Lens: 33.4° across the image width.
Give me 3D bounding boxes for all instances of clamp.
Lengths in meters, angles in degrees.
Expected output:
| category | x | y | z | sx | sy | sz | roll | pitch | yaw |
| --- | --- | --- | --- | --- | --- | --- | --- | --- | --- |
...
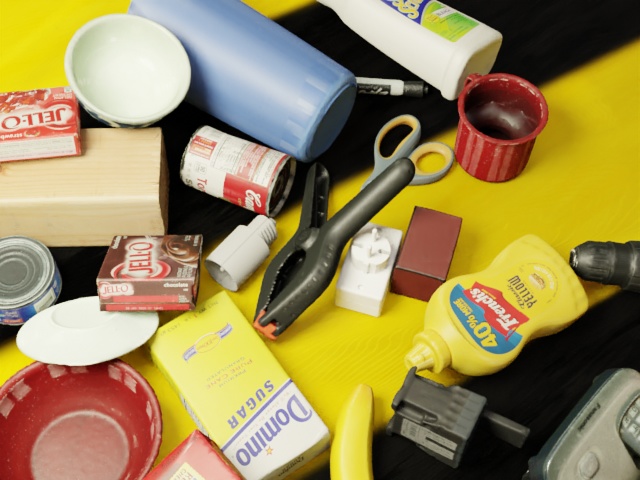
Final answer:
| category | x | y | z | sx | sy | sz | roll | pitch | yaw |
| --- | --- | --- | --- | --- | --- | --- | --- | --- | --- |
| clamp | -0.007 | 0.001 | 1.049 | 0.036 | 0.165 | 0.210 | 39 | 78 | -27 |

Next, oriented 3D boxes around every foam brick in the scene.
| category | x | y | z | sx | sy | sz | roll | pitch | yaw |
| --- | --- | --- | --- | --- | --- | --- | --- | --- | --- |
| foam brick | 0.106 | 0.015 | 1.059 | 0.051 | 0.053 | 0.078 | 16 | 59 | 8 |

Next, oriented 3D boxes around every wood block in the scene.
| category | x | y | z | sx | sy | sz | roll | pitch | yaw |
| --- | --- | --- | --- | --- | --- | --- | --- | --- | --- |
| wood block | -0.259 | -0.052 | 1.071 | 0.206 | 0.090 | 0.091 | -1 | 59 | -2 |

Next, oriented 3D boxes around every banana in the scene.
| category | x | y | z | sx | sy | sz | roll | pitch | yaw |
| --- | --- | --- | --- | --- | --- | --- | --- | --- | --- |
| banana | 0.045 | 0.222 | 0.935 | 0.069 | 0.037 | 0.198 | -20 | 58 | -3 |

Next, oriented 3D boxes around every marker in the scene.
| category | x | y | z | sx | sy | sz | roll | pitch | yaw |
| --- | --- | --- | --- | --- | --- | --- | --- | --- | --- |
| marker | 0.061 | -0.172 | 1.194 | 0.121 | 0.020 | 0.020 | 4 | 58 | 1 |

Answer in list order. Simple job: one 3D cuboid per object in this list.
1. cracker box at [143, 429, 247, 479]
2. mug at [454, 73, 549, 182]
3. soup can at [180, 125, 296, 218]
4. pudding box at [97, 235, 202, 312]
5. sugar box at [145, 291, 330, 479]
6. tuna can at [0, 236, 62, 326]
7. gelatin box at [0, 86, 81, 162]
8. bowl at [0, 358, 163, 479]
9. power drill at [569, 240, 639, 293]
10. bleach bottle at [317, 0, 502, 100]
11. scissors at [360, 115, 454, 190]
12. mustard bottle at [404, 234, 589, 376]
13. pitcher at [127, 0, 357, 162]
| category | x | y | z | sx | sy | sz | roll | pitch | yaw |
| --- | --- | --- | --- | --- | --- | --- | --- | --- | --- |
| cracker box | -0.086 | 0.286 | 0.854 | 0.164 | 0.072 | 0.214 | -42 | 67 | -7 |
| mug | 0.182 | -0.124 | 1.129 | 0.093 | 0.081 | 0.117 | -20 | 61 | -13 |
| soup can | -0.084 | -0.072 | 1.099 | 0.102 | 0.068 | 0.068 | 21 | 60 | 12 |
| pudding box | -0.160 | 0.030 | 1.020 | 0.090 | 0.039 | 0.113 | 0 | 20 | -2 |
| sugar box | -0.077 | 0.140 | 0.981 | 0.093 | 0.048 | 0.176 | -32 | 63 | -18 |
| tuna can | -0.299 | 0.039 | 1.046 | 0.086 | 0.034 | 0.086 | 1 | 58 | -1 |
| gelatin box | -0.278 | -0.113 | 1.035 | 0.089 | 0.030 | 0.073 | -7 | 49 | -7 |
| bowl | -0.217 | 0.181 | 0.944 | 0.162 | 0.055 | 0.162 | 0 | 56 | 0 |
| power drill | 0.336 | 0.068 | 0.994 | 0.184 | 0.057 | 0.187 | 5 | 37 | -4 |
| bleach bottle | 0.077 | -0.255 | 1.215 | 0.251 | 0.068 | 0.102 | 33 | 44 | 20 |
| scissors | 0.073 | -0.051 | 1.120 | 0.096 | 0.016 | 0.201 | 21 | 60 | 11 |
| mustard bottle | 0.157 | 0.073 | 1.006 | 0.191 | 0.058 | 0.096 | -28 | 74 | -25 |
| pitcher | -0.081 | -0.189 | 1.147 | 0.243 | 0.145 | 0.149 | 32 | 78 | 13 |
